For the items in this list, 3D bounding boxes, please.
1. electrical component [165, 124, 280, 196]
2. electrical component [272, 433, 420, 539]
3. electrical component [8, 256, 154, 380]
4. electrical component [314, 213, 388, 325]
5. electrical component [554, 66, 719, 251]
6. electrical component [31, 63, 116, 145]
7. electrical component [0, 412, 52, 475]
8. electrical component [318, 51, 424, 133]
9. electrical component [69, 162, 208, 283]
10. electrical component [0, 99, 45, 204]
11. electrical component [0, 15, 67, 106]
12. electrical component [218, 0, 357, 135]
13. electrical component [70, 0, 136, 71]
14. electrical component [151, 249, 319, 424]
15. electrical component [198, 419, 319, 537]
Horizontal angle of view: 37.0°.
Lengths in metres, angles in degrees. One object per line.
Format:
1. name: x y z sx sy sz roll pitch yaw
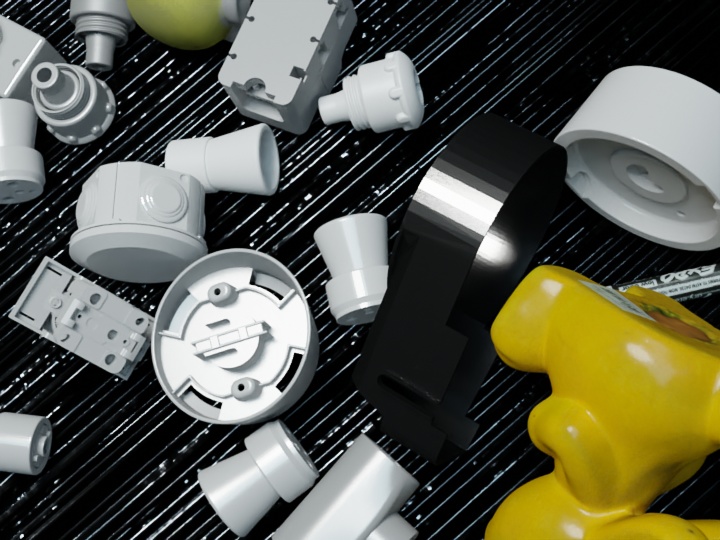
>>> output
1. electrical component: -0.087 -0.066 0.667 0.065 0.044 0.044 -4 75 13
2. electrical component: 0.005 0.145 0.594 0.079 0.043 0.077 40 85 16
3. electrical component: -0.158 0.031 0.633 0.081 0.064 0.042 33 80 -26
4. electrical component: 0.000 0.000 0.633 0.045 0.045 0.055 -14 74 5
5. electrical component: 0.168 -0.066 0.594 0.108 0.108 0.060 30 76 15
6. electrical component: -0.187 -0.111 0.683 0.048 0.062 0.048 -2 75 9
7. electrical component: -0.219 0.102 0.643 0.065 0.044 0.044 6 76 6
8. electrical component: 0.006 -0.105 0.661 0.062 0.048 0.048 -12 74 13
9. electrical component: -0.131 -0.026 0.643 0.080 0.080 0.051 -3 69 8
10. electrical component: -0.227 -0.075 0.689 0.045 0.045 0.055 -13 74 5
11. electrical component: -0.248 -0.147 0.695 0.083 0.075 0.047 29 81 15
12. electrical component: -0.042 -0.137 0.670 0.050 0.055 0.089 21 79 14
13. electrical component: -0.168 -0.162 0.704 0.048 0.048 0.062 2 82 9
14. electrical component: -0.071 0.041 0.623 0.099 0.064 0.099 -2 75 8
15. electrical component: -0.057 0.117 0.610 0.055 0.045 0.045 -36 73 -2
